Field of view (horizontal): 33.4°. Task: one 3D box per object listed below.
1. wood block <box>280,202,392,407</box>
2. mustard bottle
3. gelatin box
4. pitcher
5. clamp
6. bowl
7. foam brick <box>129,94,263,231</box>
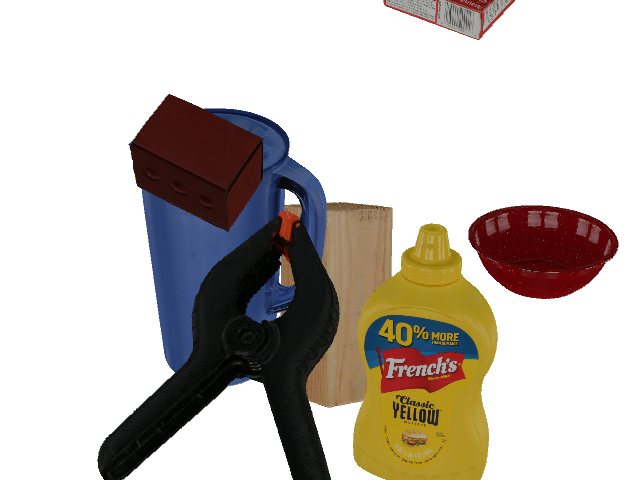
[{"bbox_3d":[0.016,0.065,1.158,0.090,0.206,0.091,-4,9,-38],"label":"wood block"},{"bbox_3d":[0.074,0.079,0.746,0.096,0.192,0.058,8,24,17],"label":"mustard bottle"},{"bbox_3d":[0.103,-0.198,0.824,0.089,0.030,0.073,26,55,25],"label":"gelatin box"},{"bbox_3d":[-0.085,0.014,0.972,0.144,0.243,0.149,-11,35,-18],"label":"pitcher"},{"bbox_3d":[-0.027,0.065,0.554,0.120,0.171,0.039,20,-25,12],"label":"clamp"},{"bbox_3d":[0.243,0.018,1.177,0.162,0.055,0.162,-1,28,0],"label":"bowl"},{"bbox_3d":[-0.084,-0.054,0.734,0.078,0.051,0.053,26,-27,12],"label":"foam brick"}]
